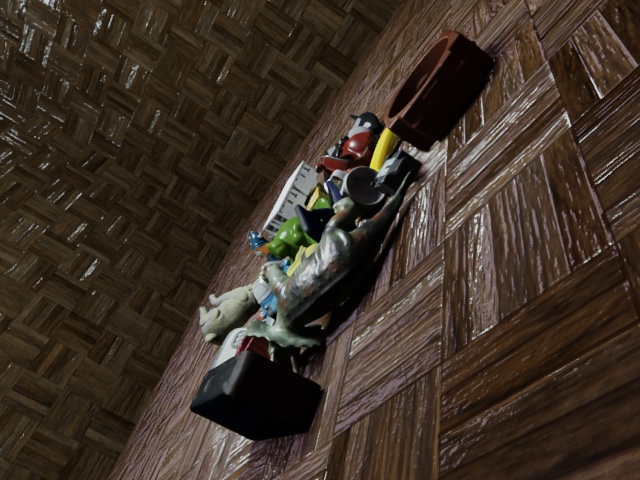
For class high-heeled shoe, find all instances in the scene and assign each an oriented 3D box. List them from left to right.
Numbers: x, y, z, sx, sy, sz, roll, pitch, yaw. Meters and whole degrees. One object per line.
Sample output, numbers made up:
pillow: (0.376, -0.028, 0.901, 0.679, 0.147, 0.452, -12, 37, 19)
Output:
high-heeled shoe: (0.091, -0.240, 1.496, 0.145, 0.086, 0.248, 45, 124, 48)

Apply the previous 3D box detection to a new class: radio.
radio: (-0.107, 0.243, 0.823, 0.229, 0.131, 0.073, -41, 22, 55)

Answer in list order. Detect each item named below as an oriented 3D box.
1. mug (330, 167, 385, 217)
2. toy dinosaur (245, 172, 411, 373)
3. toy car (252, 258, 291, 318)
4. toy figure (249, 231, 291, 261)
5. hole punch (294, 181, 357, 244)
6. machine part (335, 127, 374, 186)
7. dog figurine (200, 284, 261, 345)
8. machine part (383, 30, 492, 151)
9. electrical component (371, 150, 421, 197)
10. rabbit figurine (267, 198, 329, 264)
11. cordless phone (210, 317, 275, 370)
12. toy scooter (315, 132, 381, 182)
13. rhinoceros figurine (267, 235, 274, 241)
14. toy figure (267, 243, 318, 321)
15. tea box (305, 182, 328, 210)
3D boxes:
mug: (0.066, -0.091, 1.066, 0.107, 0.110, 0.081, 118, 177, -67)
toy dinosaur: (0.013, 0.060, 0.873, 0.404, 0.131, 0.192, -49, 27, 20)
toy car: (-0.105, 0.106, 1.247, 0.109, 0.103, 0.162, -47, 14, 45)
toy figure: (-0.115, 0.036, 1.338, 0.064, 0.154, 0.058, -47, 13, 39)
hole punch: (0.027, -0.036, 1.009, 0.092, 0.115, 0.142, -43, 34, 9)
machine part: (0.084, -0.200, 1.321, 0.079, 0.079, 0.243, -43, 19, 51)
dog figurine: (-0.187, 0.172, 1.322, 0.191, 0.121, 0.172, -25, 33, 20)
machine part: (0.209, -0.271, 0.980, 0.201, 0.087, 0.201, -54, 14, 20)
electrical component: (0.140, -0.119, 0.955, 0.075, 0.048, 0.119, -60, 12, -8)
rabbit figurine: (-0.002, -0.004, 1.165, 0.170, 0.121, 0.159, -1, 49, 55)
cordless phone: (-0.145, 0.238, 1.126, 0.184, 0.088, 0.146, -39, 21, 46)
toy scooter: (0.065, -0.181, 1.209, 0.075, 0.135, 0.184, 82, -160, -46)
rhinoceros figurine: (-0.092, -0.013, 1.528, 0.190, 0.073, 0.112, -34, 11, 50)
toy figure: (-0.031, 0.089, 1.043, 0.180, 0.082, 0.089, -52, 23, 4)
tea box: (-0.006, -0.080, 1.400, 0.098, 0.068, 0.170, -54, 11, 17)
